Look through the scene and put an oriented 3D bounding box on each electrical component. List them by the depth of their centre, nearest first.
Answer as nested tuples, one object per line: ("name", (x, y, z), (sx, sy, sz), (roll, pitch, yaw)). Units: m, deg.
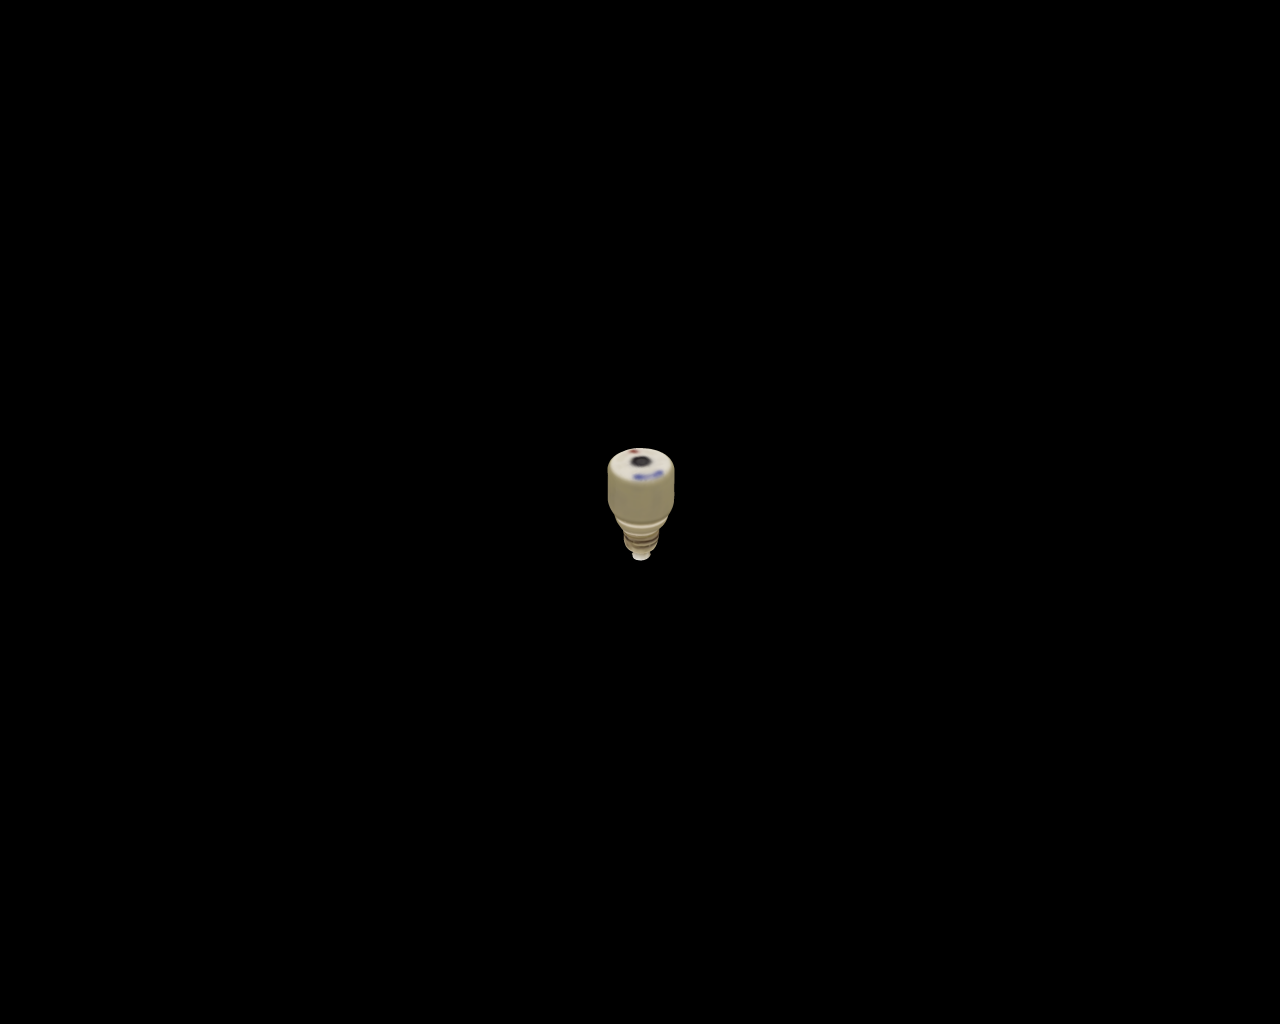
("electrical component", (0.001, -0.003, 0.650), (0.040, 0.078, 0.040), (0, 36, 0))
